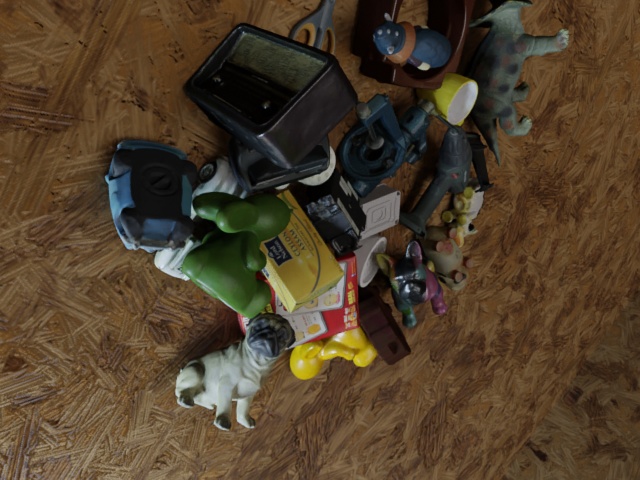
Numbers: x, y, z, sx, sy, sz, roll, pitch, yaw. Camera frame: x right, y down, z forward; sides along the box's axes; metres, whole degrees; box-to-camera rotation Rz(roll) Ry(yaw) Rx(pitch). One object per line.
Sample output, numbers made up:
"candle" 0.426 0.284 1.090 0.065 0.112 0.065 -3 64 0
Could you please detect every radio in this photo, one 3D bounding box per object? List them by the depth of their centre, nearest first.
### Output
"radio" -0.072 -0.189 0.687 0.131 0.230 0.073 -48 136 -4

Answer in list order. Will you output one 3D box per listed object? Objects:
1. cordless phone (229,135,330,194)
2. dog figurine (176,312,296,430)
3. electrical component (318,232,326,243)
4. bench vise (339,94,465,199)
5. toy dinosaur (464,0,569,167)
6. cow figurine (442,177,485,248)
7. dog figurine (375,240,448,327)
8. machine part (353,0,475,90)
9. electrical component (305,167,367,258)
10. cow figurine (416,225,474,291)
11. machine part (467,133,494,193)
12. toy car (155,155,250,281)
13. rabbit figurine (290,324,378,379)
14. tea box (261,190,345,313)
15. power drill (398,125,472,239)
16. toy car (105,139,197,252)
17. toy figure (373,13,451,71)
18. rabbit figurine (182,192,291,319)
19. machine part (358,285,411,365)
"cordless phone" -0.071 -0.172 0.781 0.147 0.089 0.184 -18 86 -11
"dog figurine" -0.144 0.192 0.891 0.190 0.172 0.121 -67 162 -5
"electrical component" -0.002 -0.003 0.987 0.075 0.048 0.119 -40 134 -19
"bench vise" 0.117 -0.183 0.929 0.223 0.129 0.240 -38 154 4
"toy dinosaur" 0.350 -0.327 1.072 0.192 0.131 0.404 8 123 -3
"cow figurine" 0.339 -0.066 1.257 0.098 0.068 0.167 -20 126 -42
"dog figurine" 0.184 0.067 1.111 0.108 0.192 0.219 -19 133 13
"machine part" 0.158 -0.363 0.904 0.201 0.087 0.200 -10 119 -41
"electrical component" 0.029 -0.053 0.911 0.058 0.134 0.114 -23 114 20
"cow figurine" 0.284 0.047 1.244 0.085 0.127 0.194 -46 122 -14
"machine part" 0.346 -0.173 1.179 0.084 0.039 0.139 0 75 -48
"toy car" -0.173 -0.034 0.805 0.073 0.056 0.201 35 88 -47
"rabbit figurine" 0.010 0.216 1.079 0.173 0.122 0.162 -37 143 5
"tea box" -0.050 0.017 0.858 0.098 0.169 0.068 -30 167 -22
"power drill" 0.232 -0.111 1.093 0.207 0.086 0.232 -59 158 0
"toy car" -0.224 -0.045 0.709 0.109 0.162 0.103 4 151 -30
"toy figure" 0.135 -0.296 0.817 0.154 0.064 0.058 -3 152 -37
"rabbit figurine" -0.118 -0.004 0.761 0.170 0.121 0.159 -55 138 -15
"machine part" 0.125 0.172 1.105 0.056 0.179 0.179 -31 136 8
